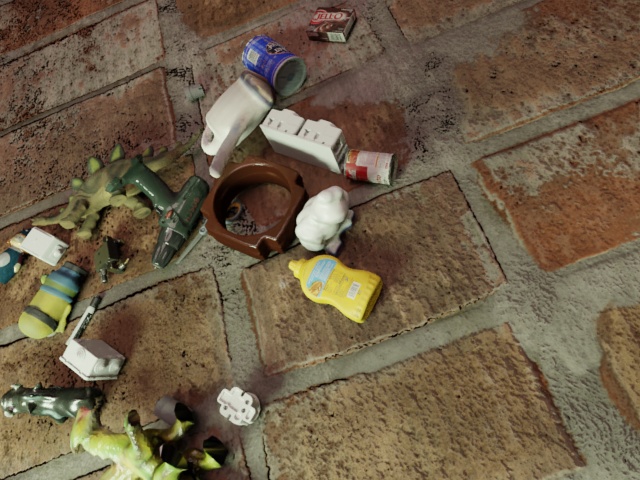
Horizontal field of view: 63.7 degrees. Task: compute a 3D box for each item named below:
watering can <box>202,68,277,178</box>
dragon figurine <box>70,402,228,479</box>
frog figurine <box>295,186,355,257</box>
[{"bbox_3d":[-0.190,-0.275,1.184,0.223,0.103,0.354,-45,31,12],"label":"watering can"},{"bbox_3d":[-0.294,0.441,0.914,0.413,0.122,0.240,45,105,11],"label":"dragon figurine"},{"bbox_3d":[0.003,-0.052,1.039,0.124,0.156,0.138,37,79,29],"label":"frog figurine"}]
